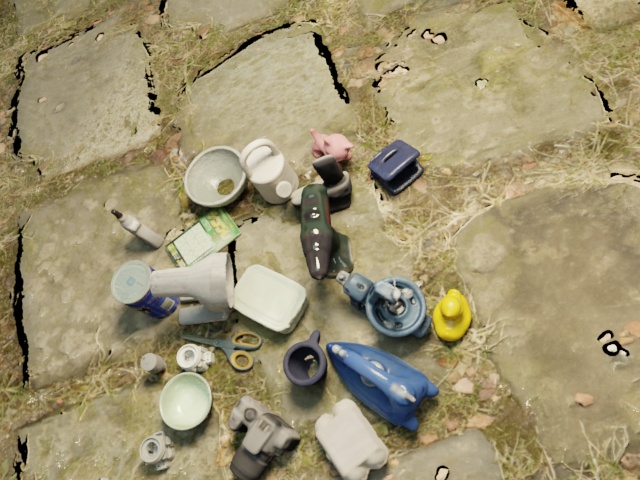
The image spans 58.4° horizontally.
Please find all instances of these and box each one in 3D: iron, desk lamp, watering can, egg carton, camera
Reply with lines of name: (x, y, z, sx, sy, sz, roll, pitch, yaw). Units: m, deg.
iron: (0.098, 0.262, 1.131, 0.257, 0.119, 0.142, 29, -11, 24)
desk lamp: (-0.261, 0.111, 1.257, 0.203, 0.118, 0.214, -10, -24, 13)
watering can: (-0.119, -0.166, 1.339, 0.172, 0.101, 0.194, 28, -11, 24)
egg carton: (0.059, 0.398, 1.128, 0.107, 0.150, 0.069, -39, -27, -2)
camera: (-0.137, 0.410, 1.163, 0.142, 0.137, 0.101, 31, -10, 25)

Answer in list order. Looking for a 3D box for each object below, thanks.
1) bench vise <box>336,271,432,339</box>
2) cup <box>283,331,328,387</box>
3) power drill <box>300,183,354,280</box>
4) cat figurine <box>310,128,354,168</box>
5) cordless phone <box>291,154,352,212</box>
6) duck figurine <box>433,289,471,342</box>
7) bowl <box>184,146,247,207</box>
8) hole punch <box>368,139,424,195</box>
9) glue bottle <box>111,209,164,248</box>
bench vise: (0.113, 0.121, 1.140, 0.206, 0.121, 0.220, 9, -19, 20)
cup: (-0.017, 0.252, 1.195, 0.091, 0.118, 0.095, 14, -17, 21)
power drill: (0.011, 0.004, 1.223, 0.075, 0.229, 0.209, -13, -25, 11)
cat figurine: (0.025, -0.225, 1.363, 0.127, 0.067, 0.118, 39, -7, 26)
cordless phone: (-0.009, -0.133, 1.298, 0.147, 0.094, 0.185, -24, -26, 6)
duck figurine: (0.265, 0.149, 1.159, 0.077, 0.104, 0.086, 10, -18, 20)
bowl: (-0.249, -0.148, 1.437, 0.167, 0.167, 0.075, 0, -21, 16)
hole punch: (0.169, -0.176, 1.316, 0.109, 0.101, 0.091, -41, -27, -2)
glue bottle: (-0.453, -0.035, 1.395, 0.078, 0.037, 0.173, 25, -12, 24)
